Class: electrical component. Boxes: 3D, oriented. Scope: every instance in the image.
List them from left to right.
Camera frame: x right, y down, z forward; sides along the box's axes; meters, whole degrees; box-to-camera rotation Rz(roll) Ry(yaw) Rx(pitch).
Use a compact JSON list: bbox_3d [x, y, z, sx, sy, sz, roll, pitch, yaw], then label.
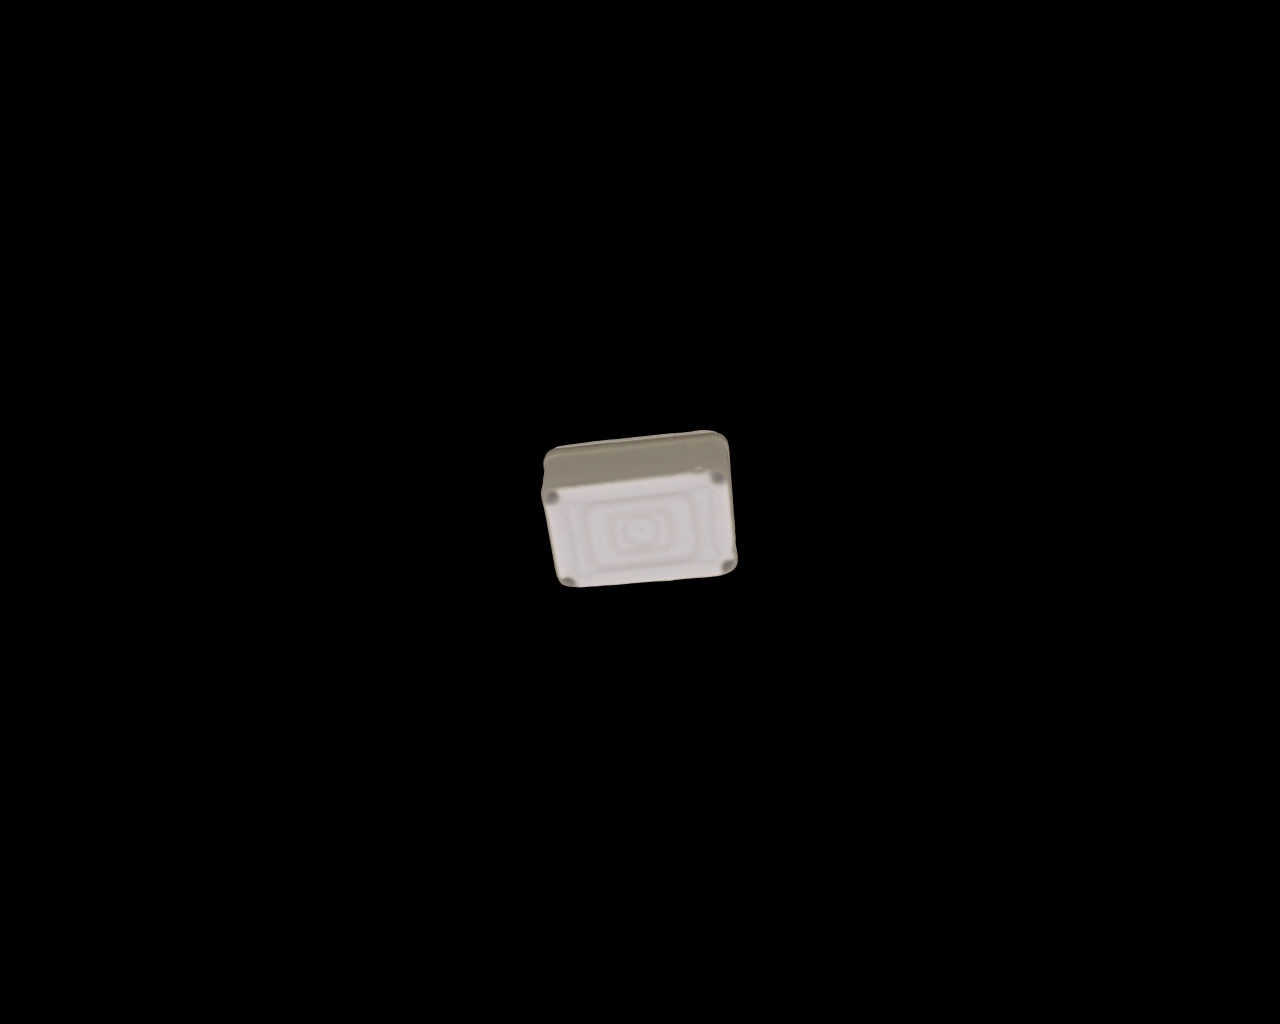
[{"bbox_3d":[0.001,-0.003,0.650,0.113,0.078,0.057,-5,31,3],"label":"electrical component"}]
